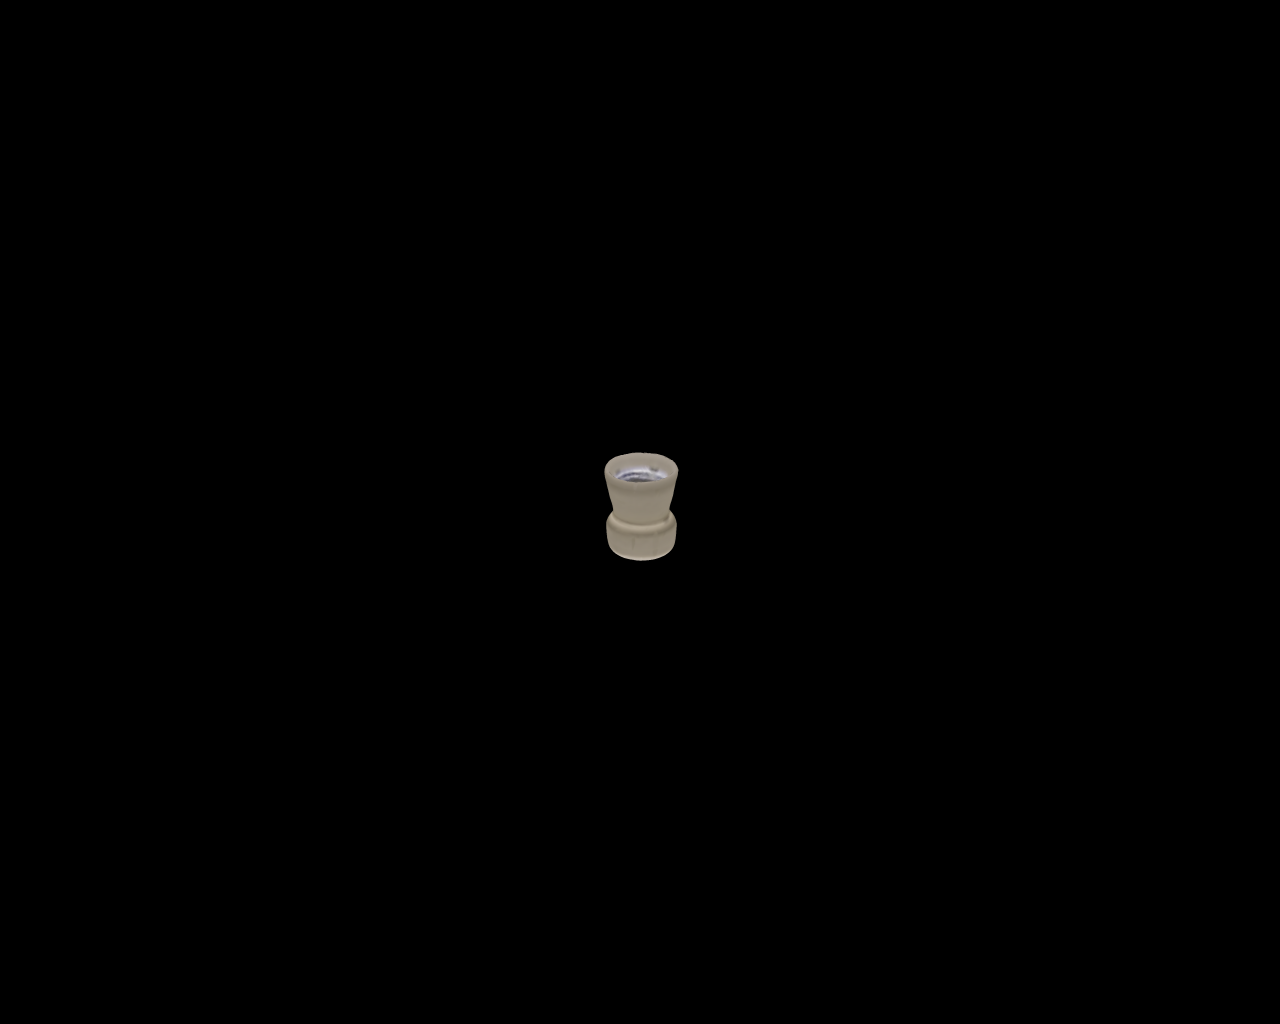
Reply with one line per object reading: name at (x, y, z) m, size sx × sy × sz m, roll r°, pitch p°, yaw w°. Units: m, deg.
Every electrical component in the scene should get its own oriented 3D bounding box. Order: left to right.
electrical component at (0.001, -0.003, 0.650) m, size 0.045 × 0.055 × 0.045 m, roll 0°, pitch 27°, yaw 0°
